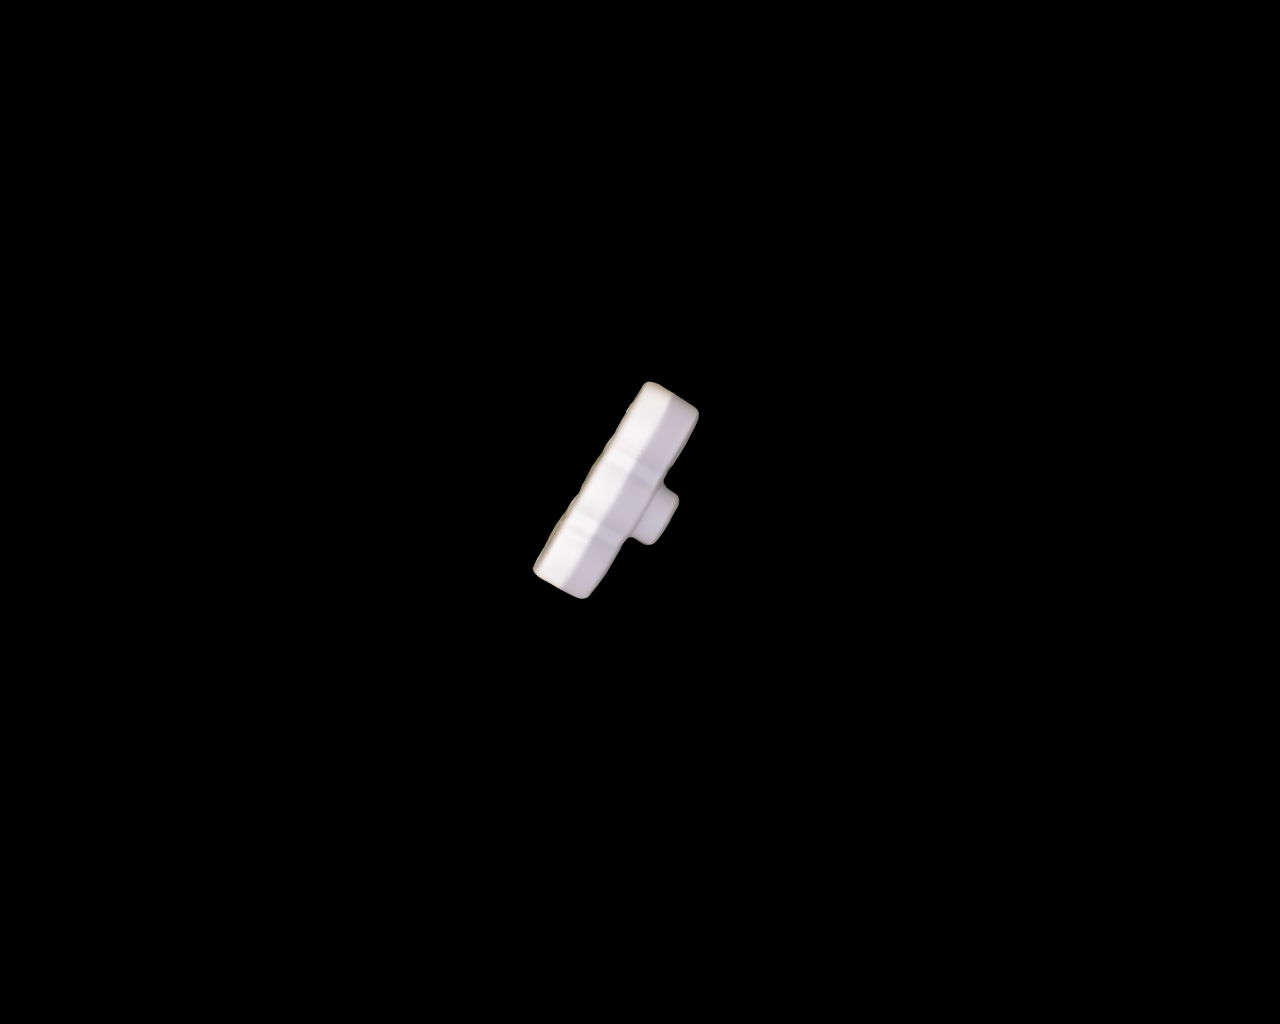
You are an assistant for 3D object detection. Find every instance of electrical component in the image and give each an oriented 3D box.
[{"bbox_3d":[0.001,-0.003,0.650,0.074,0.138,0.052,31,8,-5],"label":"electrical component"}]
